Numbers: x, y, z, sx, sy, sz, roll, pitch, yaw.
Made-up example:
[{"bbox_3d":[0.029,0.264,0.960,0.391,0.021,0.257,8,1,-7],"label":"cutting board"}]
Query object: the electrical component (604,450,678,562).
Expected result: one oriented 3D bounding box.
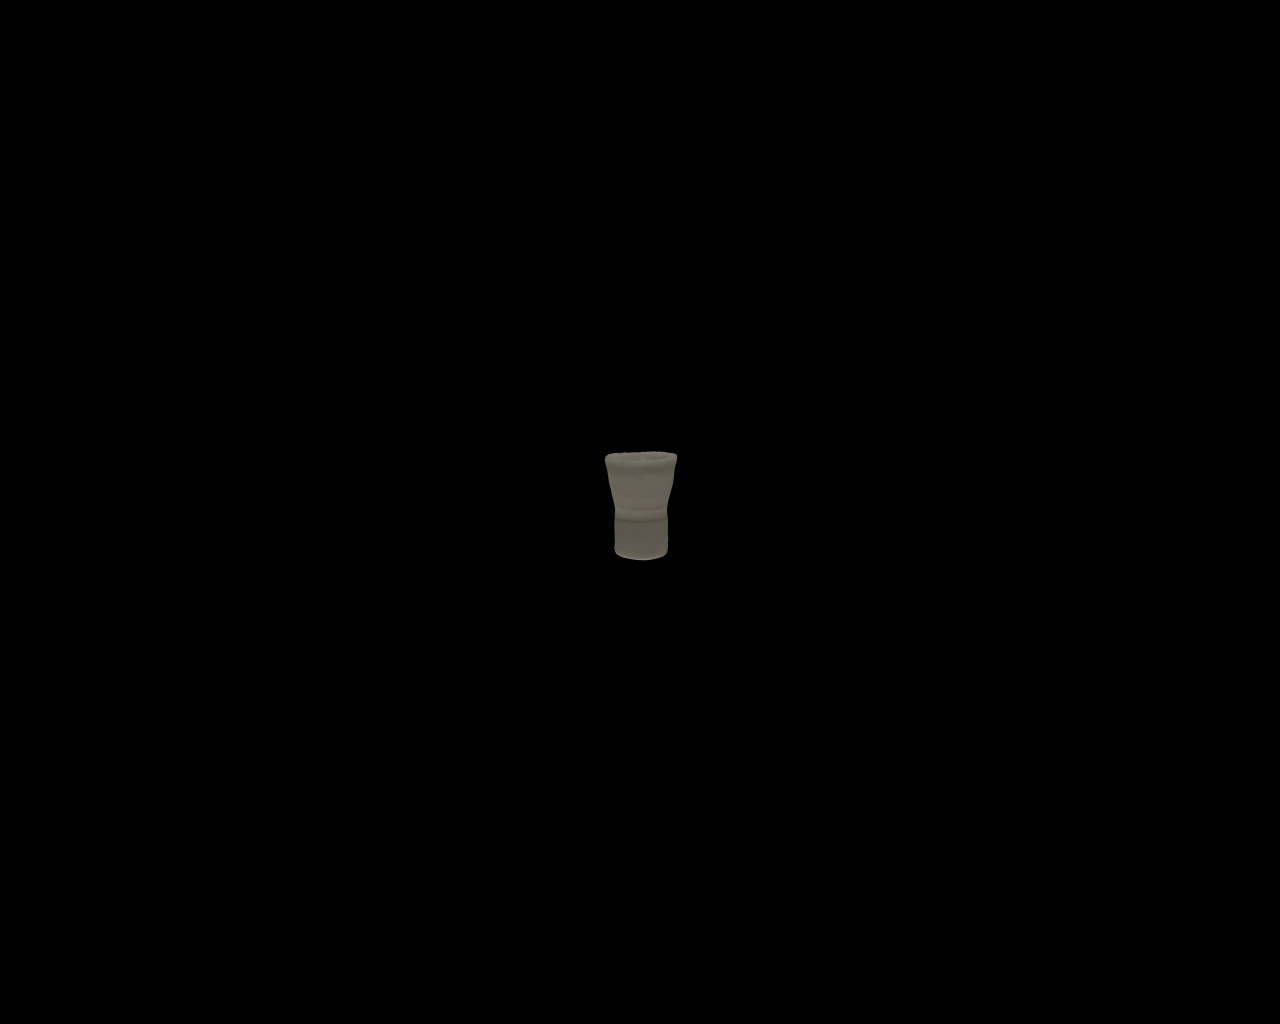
[{"bbox_3d":[0.001,-0.003,0.650,0.044,0.065,0.044,0,12,0],"label":"electrical component"}]
